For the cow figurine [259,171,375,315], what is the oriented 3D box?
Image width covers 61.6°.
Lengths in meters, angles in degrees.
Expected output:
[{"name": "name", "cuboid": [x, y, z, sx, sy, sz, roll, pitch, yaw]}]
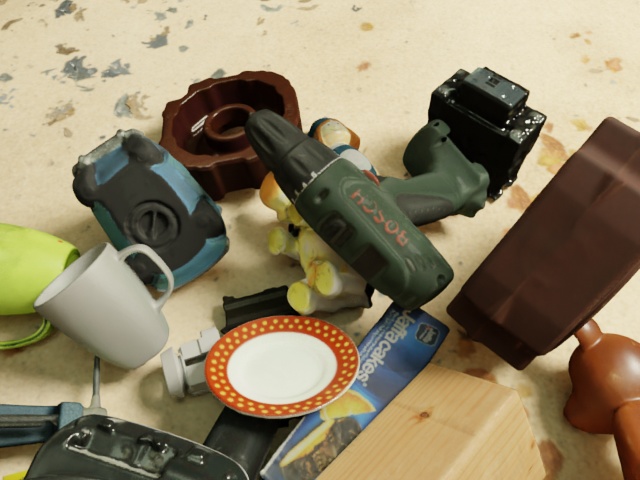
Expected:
[{"name": "cow figurine", "cuboid": [0.000, -0.004, 0.555, 0.098, 0.068, 0.167, 9, 47, -43]}]

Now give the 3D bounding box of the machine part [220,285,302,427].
[{"name": "machine part", "cuboid": [-0.049, 0.108, 0.511, 0.084, 0.039, 0.139, -7, 57, -10]}]

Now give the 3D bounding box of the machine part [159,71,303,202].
[{"name": "machine part", "cuboid": [-0.102, -0.127, 0.633, 0.179, 0.056, 0.179, -5, 53, 7]}]

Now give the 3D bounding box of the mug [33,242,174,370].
[{"name": "mug", "cuboid": [-0.182, 0.060, 0.497, 0.109, 0.107, 0.081, -37, 24, -4]}]

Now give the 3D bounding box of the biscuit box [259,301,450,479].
[{"name": "biscuit box", "cuboid": [0.035, 0.144, 0.473, 0.059, 0.062, 0.203, 33, 65, 18]}]

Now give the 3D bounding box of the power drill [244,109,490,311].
[{"name": "power drill", "cuboid": [0.064, -0.058, 0.521, 0.207, 0.086, 0.232, -25, 72, -47]}]

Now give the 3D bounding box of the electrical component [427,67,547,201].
[{"name": "electrical component", "cuboid": [0.176, -0.122, 0.593, 0.115, 0.134, 0.058, 36, 65, 22]}]

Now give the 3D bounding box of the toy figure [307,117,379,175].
[{"name": "toy figure", "cuboid": [0.026, -0.093, 0.624, 0.064, 0.058, 0.154, 8, 47, -41]}]

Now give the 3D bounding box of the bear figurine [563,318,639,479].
[{"name": "bear figurine", "cuboid": [0.246, 0.167, 0.441, 0.132, 0.120, 0.196, -46, 29, 20]}]

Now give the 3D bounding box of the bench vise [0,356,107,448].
[{"name": "bench vise", "cuboid": [-0.303, 0.149, 0.431, 0.240, 0.223, 0.129, 9, 59, -30]}]

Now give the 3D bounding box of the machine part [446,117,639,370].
[{"name": "machine part", "cuboid": [0.211, 0.003, 0.459, 0.087, 0.201, 0.201, 42, 112, 16]}]

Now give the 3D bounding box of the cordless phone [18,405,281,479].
[{"name": "cordless phone", "cuboid": [-0.110, 0.156, 0.389, 0.147, 0.088, 0.184, 13, 25, 10]}]

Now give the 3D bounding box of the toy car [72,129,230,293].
[{"name": "toy car", "cuboid": [-0.172, -0.033, 0.556, 0.109, 0.103, 0.161, -37, 106, -1]}]
